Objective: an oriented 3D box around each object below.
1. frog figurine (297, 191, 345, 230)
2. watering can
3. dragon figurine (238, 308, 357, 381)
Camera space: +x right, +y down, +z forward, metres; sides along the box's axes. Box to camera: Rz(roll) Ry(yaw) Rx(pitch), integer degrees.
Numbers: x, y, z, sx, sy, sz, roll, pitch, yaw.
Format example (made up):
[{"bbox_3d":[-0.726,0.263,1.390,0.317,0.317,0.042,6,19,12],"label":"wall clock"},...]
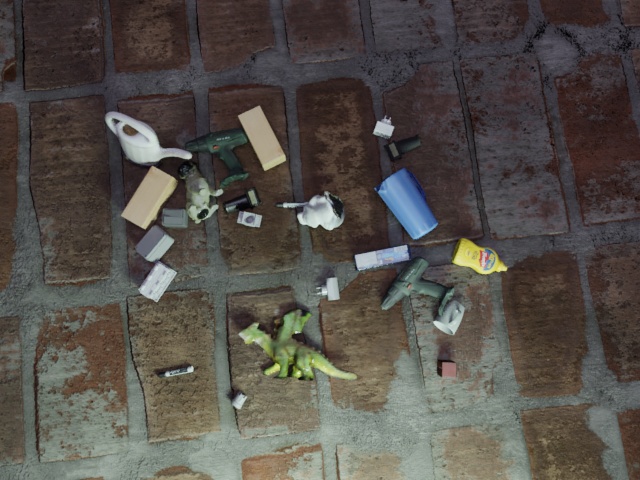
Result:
[{"bbox_3d":[0.006,-0.094,1.861,0.157,0.124,0.137,-32,-85,31],"label":"frog figurine"},{"bbox_3d":[-0.600,-0.327,1.810,0.348,0.106,0.220,30,-25,3],"label":"watering can"},{"bbox_3d":[-0.076,0.357,1.778,0.120,0.410,0.246,100,-8,-74],"label":"dragon figurine"}]
